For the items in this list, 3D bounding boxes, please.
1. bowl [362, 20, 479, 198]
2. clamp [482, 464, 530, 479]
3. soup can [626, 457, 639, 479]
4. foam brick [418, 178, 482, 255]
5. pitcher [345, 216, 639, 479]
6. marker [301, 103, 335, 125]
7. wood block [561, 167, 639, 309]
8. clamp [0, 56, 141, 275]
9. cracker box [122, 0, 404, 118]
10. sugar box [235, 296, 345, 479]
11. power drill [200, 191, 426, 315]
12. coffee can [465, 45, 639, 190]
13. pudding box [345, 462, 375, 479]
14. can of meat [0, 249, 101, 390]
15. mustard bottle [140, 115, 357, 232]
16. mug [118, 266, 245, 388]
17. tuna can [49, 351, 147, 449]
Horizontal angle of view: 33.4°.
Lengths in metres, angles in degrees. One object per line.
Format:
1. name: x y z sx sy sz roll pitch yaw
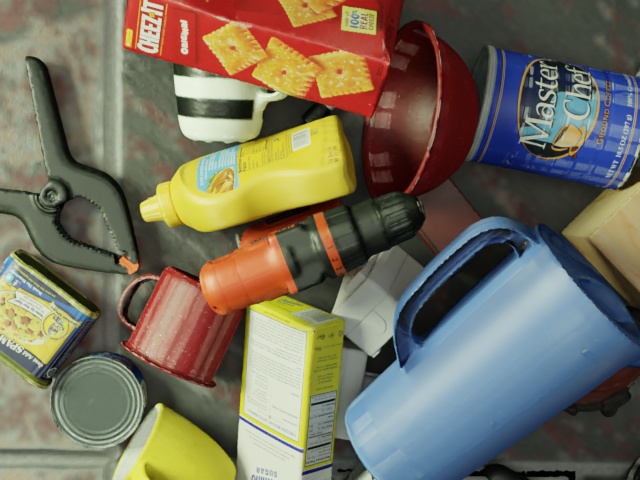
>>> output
1. bowl: 0.091 -0.104 0.915 0.055 0.162 0.162 8 95 -19
2. clamp: 0.228 0.259 0.998 0.171 0.039 0.120 -9 105 0
3. soup can: 0.344 0.240 0.985 0.102 0.068 0.068 41 93 -5
4. foam brick: 0.112 -0.018 0.967 0.051 0.053 0.078 -39 95 2
5. pitcher: 0.131 0.103 0.882 0.243 0.144 0.149 -43 63 17
6. marker: 0.026 -0.146 0.971 0.020 0.020 0.121 42 93 -4
7. wood block: 0.329 0.038 0.957 0.090 0.091 0.206 -44 94 2
8. clamp: -0.238 -0.051 0.965 0.210 0.036 0.164 36 92 -6
9. cracker box: -0.038 -0.205 0.894 0.213 0.164 0.072 16 139 -3
10. sugar box: -0.028 0.145 0.947 0.048 0.093 0.176 -9 110 -40
11. power drill: -0.006 0.001 0.899 0.184 0.187 0.057 -20 94 2
12. coffee can: 0.202 -0.107 0.936 0.140 0.103 0.103 11 94 -2
13. pudding box: 0.024 0.256 0.968 0.039 0.090 0.113 40 93 -3
14. can of meat: -0.261 0.070 0.965 0.102 0.057 0.084 38 91 -4
15. mustard bottle: -0.066 -0.050 0.937 0.192 0.096 0.058 -16 123 7
16. mug: -0.128 0.071 0.957 0.117 0.093 0.081 25 88 22
17. tuna can: -0.203 0.146 0.983 0.086 0.034 0.086 0 95 -1
